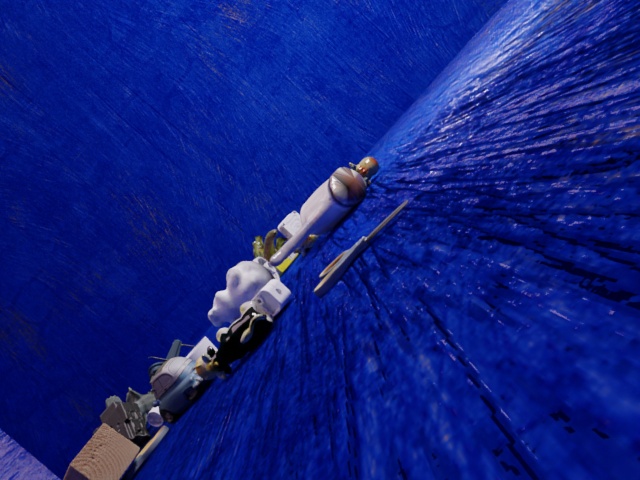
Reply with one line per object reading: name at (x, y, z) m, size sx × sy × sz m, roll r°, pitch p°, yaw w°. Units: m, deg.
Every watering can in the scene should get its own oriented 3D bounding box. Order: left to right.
watering can at (0.004, -0.067, 1.326) m, size 0.220 × 0.104 × 0.354 m, roll -44°, pitch 5°, yaw 36°

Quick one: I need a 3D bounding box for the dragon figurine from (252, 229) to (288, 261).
dragon figurine at (-0.197, 0.105, 1.762) m, size 0.122 × 0.245 × 0.406 m, roll 14°, pitch -11°, yaw -4°

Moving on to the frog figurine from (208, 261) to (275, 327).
frog figurine at (-0.178, 0.127, 1.162) m, size 0.161 × 0.136 × 0.123 m, roll -28°, pitch 20°, yaw -36°
